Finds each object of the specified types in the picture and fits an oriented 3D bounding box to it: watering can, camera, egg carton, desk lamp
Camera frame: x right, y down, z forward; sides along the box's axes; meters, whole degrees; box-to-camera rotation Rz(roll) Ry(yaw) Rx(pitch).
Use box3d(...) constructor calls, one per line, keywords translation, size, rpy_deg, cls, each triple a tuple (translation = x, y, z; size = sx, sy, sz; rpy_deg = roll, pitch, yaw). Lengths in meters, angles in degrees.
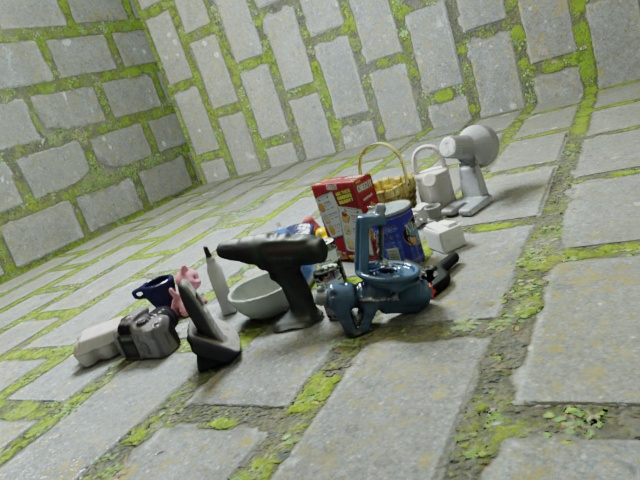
box3d(translation=(0.323, -0.176, 1.632), size=(0.101, 0.194, 0.172), rpy_deg=(-19, 15, -3), cls="watering can")
box3d(translation=(-0.380, 0.197, 1.309), size=(0.142, 0.101, 0.137), rpy_deg=(-9, 18, 31), cls="camera")
box3d(translation=(-0.508, 0.240, 1.367), size=(0.150, 0.069, 0.107), rpy_deg=(-21, 16, -11), cls="egg carton")
box3d(translation=(0.407, -0.197, 1.572), size=(0.117, 0.214, 0.204), rpy_deg=(-1, 23, 47), cls="desk lamp")

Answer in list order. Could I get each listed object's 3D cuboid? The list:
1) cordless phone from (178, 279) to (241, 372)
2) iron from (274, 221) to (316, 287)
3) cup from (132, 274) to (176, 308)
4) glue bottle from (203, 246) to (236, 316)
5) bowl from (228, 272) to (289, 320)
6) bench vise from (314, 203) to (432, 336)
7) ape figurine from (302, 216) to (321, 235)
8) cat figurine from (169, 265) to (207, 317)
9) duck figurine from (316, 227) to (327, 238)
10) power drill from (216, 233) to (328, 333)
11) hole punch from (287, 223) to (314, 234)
box3d(translation=(-0.230, 0.150, 1.139), size=(0.094, 0.185, 0.147), rpy_deg=(-21, 16, -9), cls="cordless phone")
box3d(translation=(-0.080, 0.042, 1.432), size=(0.118, 0.141, 0.258), rpy_deg=(-19, 15, -2), cls="iron")
box3d(translation=(-0.432, 0.155, 1.527), size=(0.118, 0.095, 0.091), rpy_deg=(-19, 15, -4), cls="cup")
box3d(translation=(-0.247, 0.093, 1.382), size=(0.037, 0.173, 0.078), rpy_deg=(-21, 16, -9), cls="glue bottle")
box3d(translation=(-0.117, 0.132, 1.287), size=(0.167, 0.075, 0.167), rpy_deg=(-17, 15, 5), cls="bowl")
box3d(translation=(0.087, 0.055, 1.042), size=(0.208, 0.220, 0.121), rpy_deg=(-23, 16, -18), cls="bench vise")
box3d(translation=(-0.024, -0.027, 1.703), size=(0.076, 0.092, 0.078), rpy_deg=(-12, 17, 22), cls="ape figurine")
box3d(translation=(-0.353, 0.126, 1.496), size=(0.067, 0.118, 0.128), rpy_deg=(-11, 17, 24), cls="cat figurine")
box3d(translation=(0.014, 0.006, 1.556), size=(0.077, 0.086, 0.104), rpy_deg=(-21, 16, -9), cls="duck figurine")
box3d(translation=(-0.083, 0.079, 1.176), size=(0.229, 0.208, 0.076), rpy_deg=(-14, 16, 17), cls="power drill")
box3d(translation=(-0.063, 0.009, 1.624), size=(0.108, 0.091, 0.101), rpy_deg=(-11, 17, 23), cls="hole punch")
